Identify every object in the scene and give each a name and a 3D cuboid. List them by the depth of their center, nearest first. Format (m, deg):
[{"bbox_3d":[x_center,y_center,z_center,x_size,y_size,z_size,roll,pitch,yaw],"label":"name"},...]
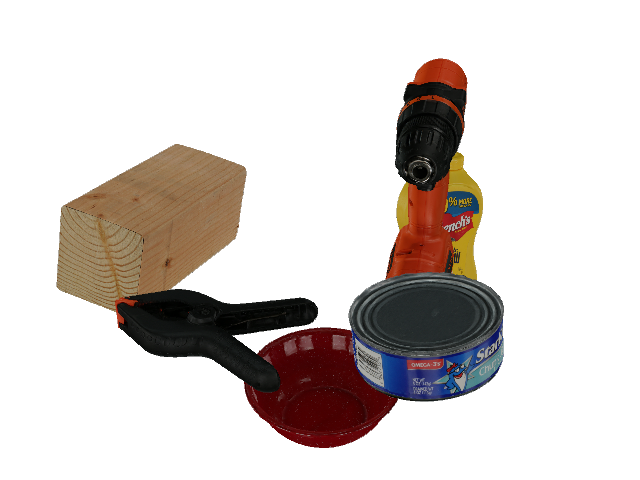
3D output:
[{"bbox_3d":[0.060,0.053,0.598,0.086,0.034,0.086,-5,27,3],"label":"tuna can"},{"bbox_3d":[0.087,-0.038,0.882,0.057,0.188,0.184,9,32,9],"label":"power drill"},{"bbox_3d":[-0.088,0.070,0.908,0.172,0.039,0.120,16,27,20],"label":"clamp"},{"bbox_3d":[-0.163,-0.016,1.065,0.090,0.091,0.205,19,28,16],"label":"wood block"},{"bbox_3d":[0.004,0.161,1.097,0.162,0.055,0.162,-2,35,1],"label":"bowl"},{"bbox_3d":[0.129,-0.021,1.158,0.096,0.192,0.058,-4,20,-19],"label":"mustard bottle"}]
